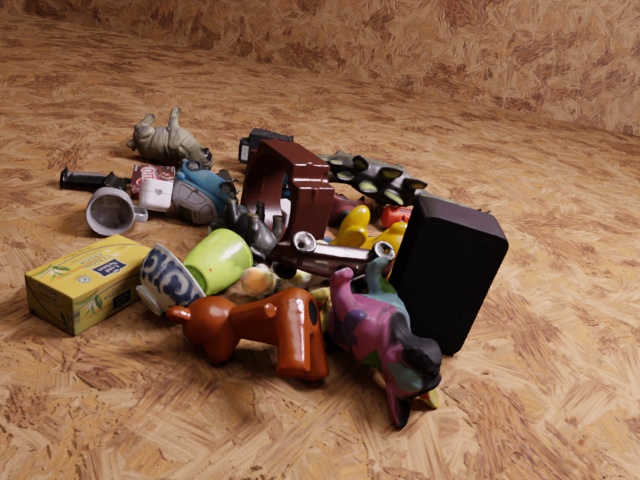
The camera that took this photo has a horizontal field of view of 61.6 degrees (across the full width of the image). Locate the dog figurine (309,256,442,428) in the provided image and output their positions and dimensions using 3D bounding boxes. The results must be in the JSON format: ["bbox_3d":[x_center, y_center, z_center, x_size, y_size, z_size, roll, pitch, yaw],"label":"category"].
[{"bbox_3d":[0.073,0.147,0.741,0.108,0.191,0.219,-8,65,-41],"label":"dog figurine"}]

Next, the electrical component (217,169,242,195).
[{"bbox_3d":[-0.222,-0.126,1.234,0.078,0.045,0.102,-28,34,-9],"label":"electrical component"}]

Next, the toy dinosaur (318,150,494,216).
[{"bbox_3d":[0.160,-0.126,1.237,0.472,0.105,0.198,14,10,-2],"label":"toy dinosaur"}]

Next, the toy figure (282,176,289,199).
[{"bbox_3d":[-0.100,-0.147,1.275,0.180,0.089,0.082,33,3,22],"label":"toy figure"}]

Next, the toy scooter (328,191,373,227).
[{"bbox_3d":[0.044,-0.077,1.191,0.184,0.075,0.135,27,28,28],"label":"toy scooter"}]

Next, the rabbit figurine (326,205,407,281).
[{"bbox_3d":[0.076,0.030,0.936,0.173,0.162,0.122,-4,37,11],"label":"rabbit figurine"}]

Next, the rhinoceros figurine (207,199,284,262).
[{"bbox_3d":[-0.136,-0.016,0.965,0.073,0.112,0.191,-1,15,-37],"label":"rhinoceros figurine"}]

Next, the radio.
[{"bbox_3d":[0.176,0.059,0.797,0.131,0.229,0.073,12,31,-3],"label":"radio"}]

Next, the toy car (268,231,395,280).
[{"bbox_3d":[0.021,0.035,0.821,0.202,0.089,0.053,7,57,-27],"label":"toy car"}]

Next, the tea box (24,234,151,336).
[{"bbox_3d":[-0.331,0.060,0.800,0.098,0.068,0.169,19,27,19],"label":"tea box"}]

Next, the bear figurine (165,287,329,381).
[{"bbox_3d":[-0.099,0.130,0.717,0.196,0.120,0.132,-12,69,12],"label":"bear figurine"}]

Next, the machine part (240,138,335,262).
[{"bbox_3d":[-0.065,-0.073,1.002,0.087,0.201,0.201,-5,29,-33],"label":"machine part"}]

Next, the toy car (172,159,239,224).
[{"bbox_3d":[-0.244,-0.082,1.092,0.162,0.109,0.103,33,57,18],"label":"toy car"}]

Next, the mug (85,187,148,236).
[{"bbox_3d":[-0.383,-0.062,1.014,0.109,0.080,0.107,3,19,-24],"label":"mug"}]

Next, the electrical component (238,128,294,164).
[{"bbox_3d":[-0.140,-0.218,1.361,0.134,0.114,0.058,13,24,2],"label":"electrical component"}]

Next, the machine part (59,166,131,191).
[{"bbox_3d":[-0.482,-0.124,1.145,0.139,0.039,0.084,8,32,-7],"label":"machine part"}]

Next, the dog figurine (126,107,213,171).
[{"bbox_3d":[-0.367,-0.215,1.315,0.172,0.121,0.191,-30,56,-5],"label":"dog figurine"}]

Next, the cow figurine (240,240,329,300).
[{"bbox_3d":[-0.063,0.059,0.880,0.167,0.098,0.068,-13,74,-32],"label":"cow figurine"}]

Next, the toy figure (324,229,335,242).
[{"bbox_3d":[0.000,-0.004,1.052,0.064,0.057,0.155,-7,35,-18],"label":"toy figure"}]
